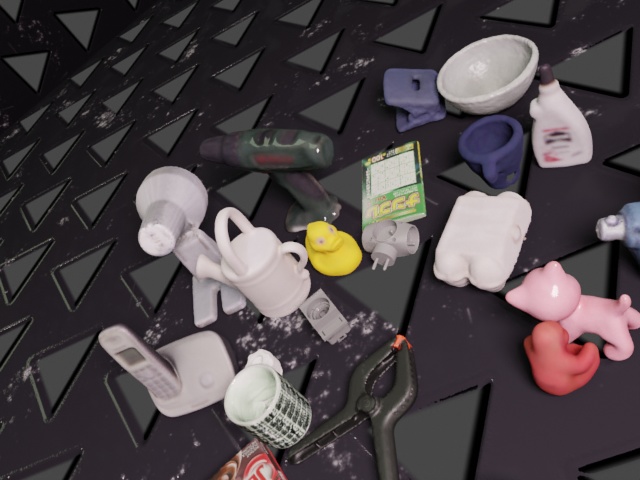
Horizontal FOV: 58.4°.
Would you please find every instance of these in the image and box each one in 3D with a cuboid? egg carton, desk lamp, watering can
[{"bbox_3d":[0.222,-0.001,0.777,0.107,0.070,0.150,5,56,37],"label":"egg carton"},{"bbox_3d":[-0.223,0.003,0.969,0.118,0.214,0.203,-28,42,10],"label":"desk lamp"},{"bbox_3d":[-0.108,0.033,0.879,0.173,0.195,0.100,-31,42,7],"label":"watering can"}]

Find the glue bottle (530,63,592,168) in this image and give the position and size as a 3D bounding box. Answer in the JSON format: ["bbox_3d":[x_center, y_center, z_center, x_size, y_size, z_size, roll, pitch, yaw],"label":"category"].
[{"bbox_3d":[0.321,-0.170,0.784,0.078,0.174,0.037,-7,50,30],"label":"glue bottle"}]

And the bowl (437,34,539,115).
[{"bbox_3d":[0.288,-0.266,0.968,0.167,0.075,0.167,-19,45,20],"label":"bowl"}]

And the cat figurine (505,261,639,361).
[{"bbox_3d":[0.280,0.070,0.636,0.127,0.118,0.067,7,57,38],"label":"cat figurine"}]

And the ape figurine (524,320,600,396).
[{"bbox_3d":[0.257,0.121,0.625,0.076,0.092,0.077,-49,43,-13],"label":"ape figurine"}]

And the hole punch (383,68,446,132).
[{"bbox_3d":[0.172,-0.268,1.037,0.101,0.091,0.108,-16,46,23],"label":"hole punch"}]

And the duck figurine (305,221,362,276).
[{"bbox_3d":[0.008,0.003,0.907,0.104,0.086,0.077,26,70,45],"label":"duck figurine"}]

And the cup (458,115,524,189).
[{"bbox_3d":[0.257,-0.110,0.833,0.091,0.095,0.118,-10,48,27],"label":"cup"}]

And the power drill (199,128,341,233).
[{"bbox_3d":[-0.064,-0.105,0.962,0.228,0.209,0.075,-6,50,30],"label":"power drill"}]

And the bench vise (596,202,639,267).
[{"bbox_3d":[0.399,-0.049,0.585,0.207,0.220,0.121,-32,42,6],"label":"bench vise"}]

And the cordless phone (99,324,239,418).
[{"bbox_3d":[-0.216,0.172,0.833,0.147,0.186,0.094,-26,43,13],"label":"cordless phone"}]
